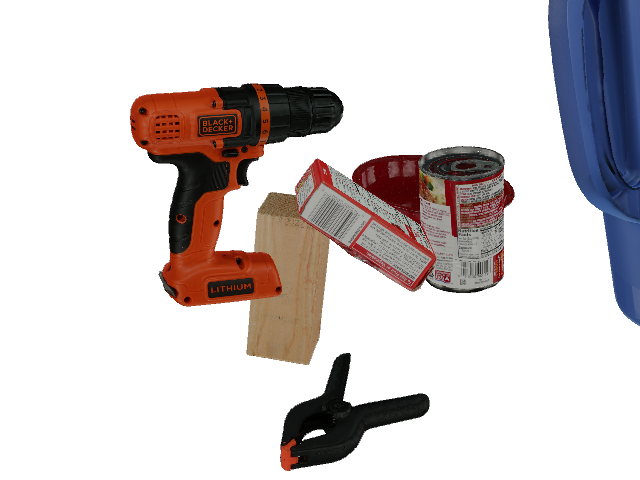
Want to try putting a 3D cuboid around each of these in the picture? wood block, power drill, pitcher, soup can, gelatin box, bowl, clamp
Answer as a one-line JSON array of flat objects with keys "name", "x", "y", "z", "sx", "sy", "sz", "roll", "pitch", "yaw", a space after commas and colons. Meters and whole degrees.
[{"name": "wood block", "x": -0.042, "y": 0.050, "z": 1.438, "sx": 0.090, "sy": 0.206, "sz": 0.090, "roll": 9, "pitch": 22, "yaw": 6}, {"name": "power drill", "x": -0.070, "y": -0.042, "z": 0.922, "sx": 0.184, "sy": 0.188, "sz": 0.057, "roll": -5, "pitch": 21, "yaw": -18}, {"name": "pitcher", "x": 0.202, "y": -0.068, "z": 0.584, "sx": 0.149, "sy": 0.243, "sz": 0.145, "roll": -7, "pitch": 22, "yaw": 9}, {"name": "soup can", "x": 0.115, "y": -0.017, "z": 0.862, "sx": 0.068, "sy": 0.102, "sz": 0.068, "roll": -4, "pitch": 24, "yaw": 2}, {"name": "gelatin box", "x": 0.027, "y": -0.011, "z": 0.674, "sx": 0.089, "sy": 0.030, "sz": 0.073, "roll": 33, "pitch": 12, "yaw": -11}, {"name": "bowl", "x": 0.110, "y": -0.034, "z": 1.068, "sx": 0.162, "sy": 0.055, "sz": 0.162, "roll": 4, "pitch": 24, "yaw": -2}, {"name": "clamp", "x": 0.015, "y": 0.174, "z": 1.097, "sx": 0.171, "sy": 0.039, "sz": 0.120, "roll": -22, "pitch": 32, "yaw": -34}]
